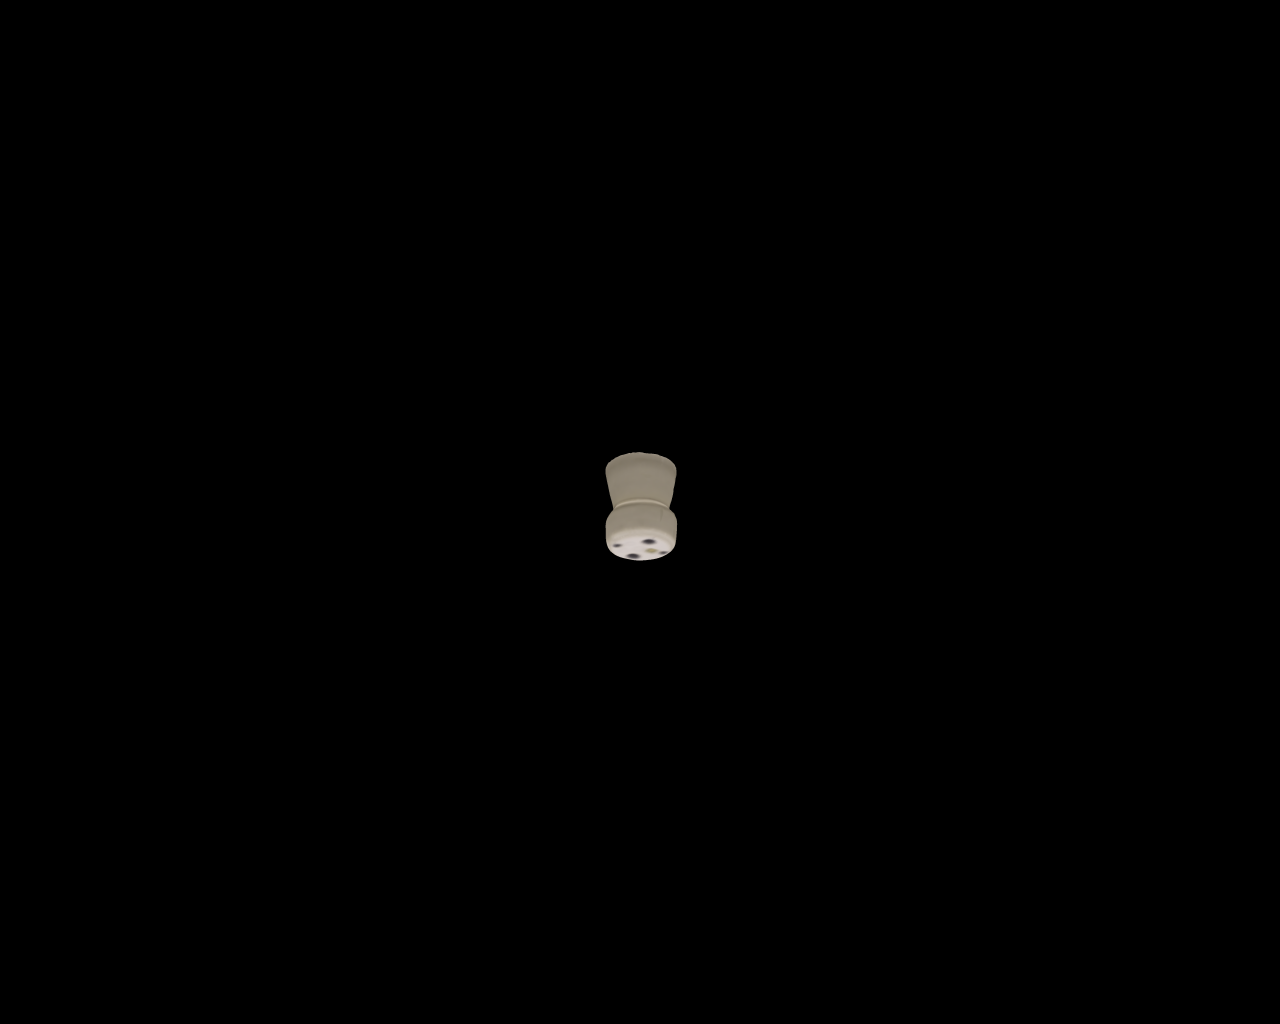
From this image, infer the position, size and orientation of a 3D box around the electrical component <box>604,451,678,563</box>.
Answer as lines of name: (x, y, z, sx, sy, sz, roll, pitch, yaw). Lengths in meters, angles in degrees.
electrical component: (0.001, -0.003, 0.650, 0.045, 0.055, 0.044, 0, -27, 0)
